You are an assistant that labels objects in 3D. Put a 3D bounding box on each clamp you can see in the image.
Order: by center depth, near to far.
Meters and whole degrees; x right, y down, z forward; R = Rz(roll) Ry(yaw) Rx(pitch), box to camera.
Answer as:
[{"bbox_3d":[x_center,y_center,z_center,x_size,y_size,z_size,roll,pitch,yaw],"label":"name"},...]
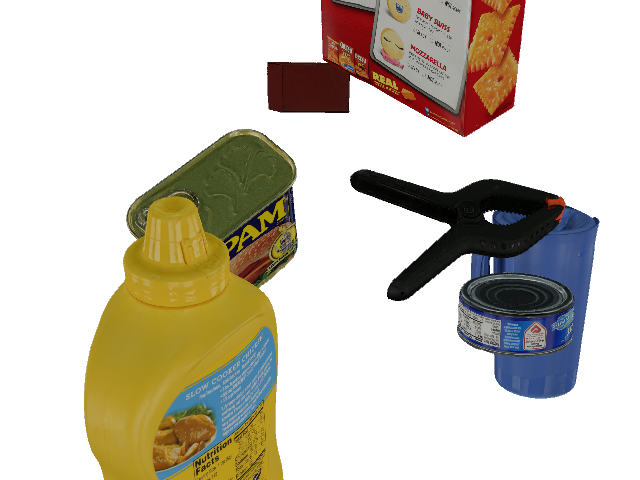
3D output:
[{"bbox_3d":[0.141,-0.010,1.050,0.210,0.164,0.036,-2,-41,-5],"label":"clamp"}]

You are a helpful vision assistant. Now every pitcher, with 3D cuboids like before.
[{"bbox_3d":[0.277,0.080,1.390,0.149,0.243,0.144,5,20,16],"label":"pitcher"}]

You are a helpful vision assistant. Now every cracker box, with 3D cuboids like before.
[{"bbox_3d":[0.077,-0.210,0.813,0.072,0.214,0.164,-32,49,-30],"label":"cracker box"}]

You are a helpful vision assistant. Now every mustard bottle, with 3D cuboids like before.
[{"bbox_3d":[-0.056,0.070,0.448,0.058,0.192,0.096,20,36,30],"label":"mustard bottle"}]

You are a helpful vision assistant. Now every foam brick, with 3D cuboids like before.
[{"bbox_3d":[-0.013,-0.162,1.133,0.078,0.051,0.053,-2,12,-19],"label":"foam brick"}]

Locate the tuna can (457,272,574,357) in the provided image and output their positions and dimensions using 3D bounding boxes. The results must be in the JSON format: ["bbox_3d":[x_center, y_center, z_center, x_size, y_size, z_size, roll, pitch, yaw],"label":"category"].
[{"bbox_3d":[0.145,0.054,0.795,0.086,0.034,0.086,-1,19,0],"label":"tuna can"}]

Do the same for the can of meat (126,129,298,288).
[{"bbox_3d":[-0.061,-0.004,0.652,0.102,0.057,0.084,-39,-27,-21],"label":"can of meat"}]
